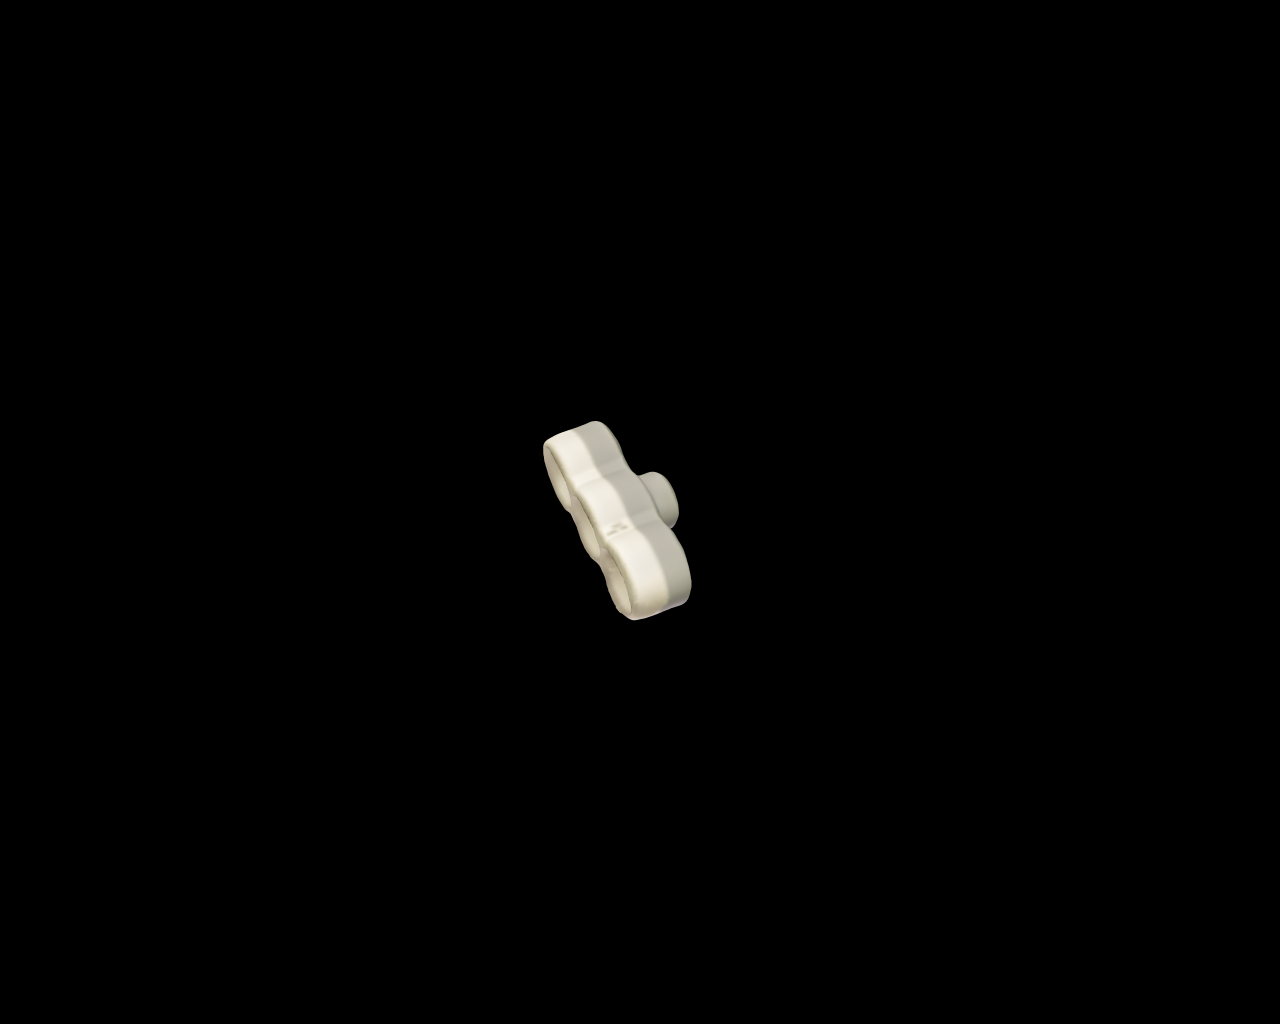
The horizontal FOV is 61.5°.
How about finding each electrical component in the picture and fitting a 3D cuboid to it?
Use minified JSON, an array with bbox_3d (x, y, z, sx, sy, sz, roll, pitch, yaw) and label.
[{"bbox_3d":[0.001,-0.003,0.650,0.074,0.138,0.052,-21,-36,-16],"label":"electrical component"}]
